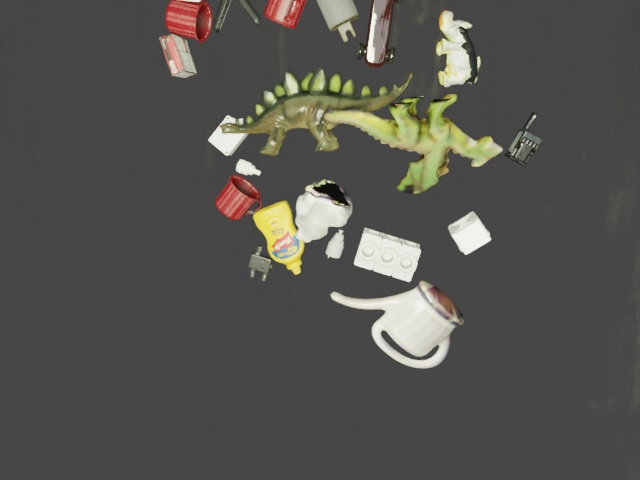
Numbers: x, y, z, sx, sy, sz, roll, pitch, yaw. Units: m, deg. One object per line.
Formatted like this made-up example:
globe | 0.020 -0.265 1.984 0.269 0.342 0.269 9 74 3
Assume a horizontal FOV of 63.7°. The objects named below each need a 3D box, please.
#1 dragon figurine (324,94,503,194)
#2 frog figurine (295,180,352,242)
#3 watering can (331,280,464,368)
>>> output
dragon figurine | 0.223 -0.218 1.219 0.124 0.410 0.238 -95 178 -66
frog figurine | 0.004 -0.065 1.299 0.126 0.137 0.156 -88 -164 -51
watering can | 0.214 0.191 1.315 0.222 0.345 0.106 -46 -166 15
